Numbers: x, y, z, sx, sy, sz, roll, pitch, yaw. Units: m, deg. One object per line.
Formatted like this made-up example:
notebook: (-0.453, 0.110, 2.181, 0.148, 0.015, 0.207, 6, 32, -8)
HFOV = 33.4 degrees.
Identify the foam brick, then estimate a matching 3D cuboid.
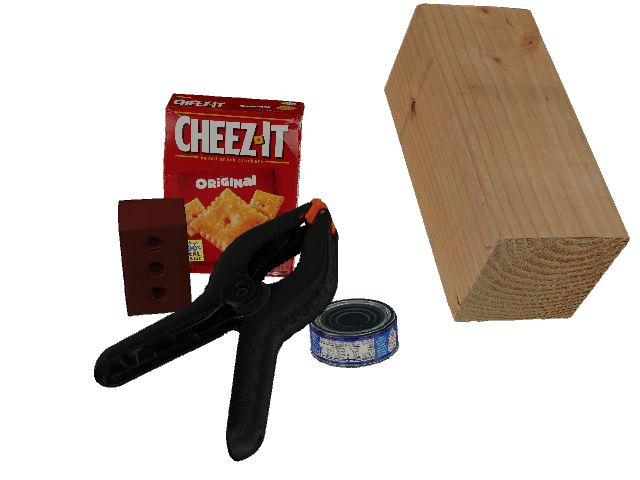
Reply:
foam brick: (-0.130, 0.012, 0.842, 0.053, 0.078, 0.051, -5, 27, -8)

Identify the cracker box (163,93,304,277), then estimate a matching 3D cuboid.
cracker box: (-0.108, -0.064, 1.310, 0.164, 0.214, 0.072, 4, 22, -1)

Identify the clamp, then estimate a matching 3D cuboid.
clamp: (-0.038, 0.048, 0.623, 0.120, 0.171, 0.039, 34, -21, 31)

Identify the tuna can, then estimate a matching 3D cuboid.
tuna can: (0.032, 0.087, 1.023, 0.086, 0.034, 0.086, -4, 21, 1)

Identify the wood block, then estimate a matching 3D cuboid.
wood block: (0.117, -0.056, 0.721, 0.090, 0.206, 0.091, 0, -37, -17)
